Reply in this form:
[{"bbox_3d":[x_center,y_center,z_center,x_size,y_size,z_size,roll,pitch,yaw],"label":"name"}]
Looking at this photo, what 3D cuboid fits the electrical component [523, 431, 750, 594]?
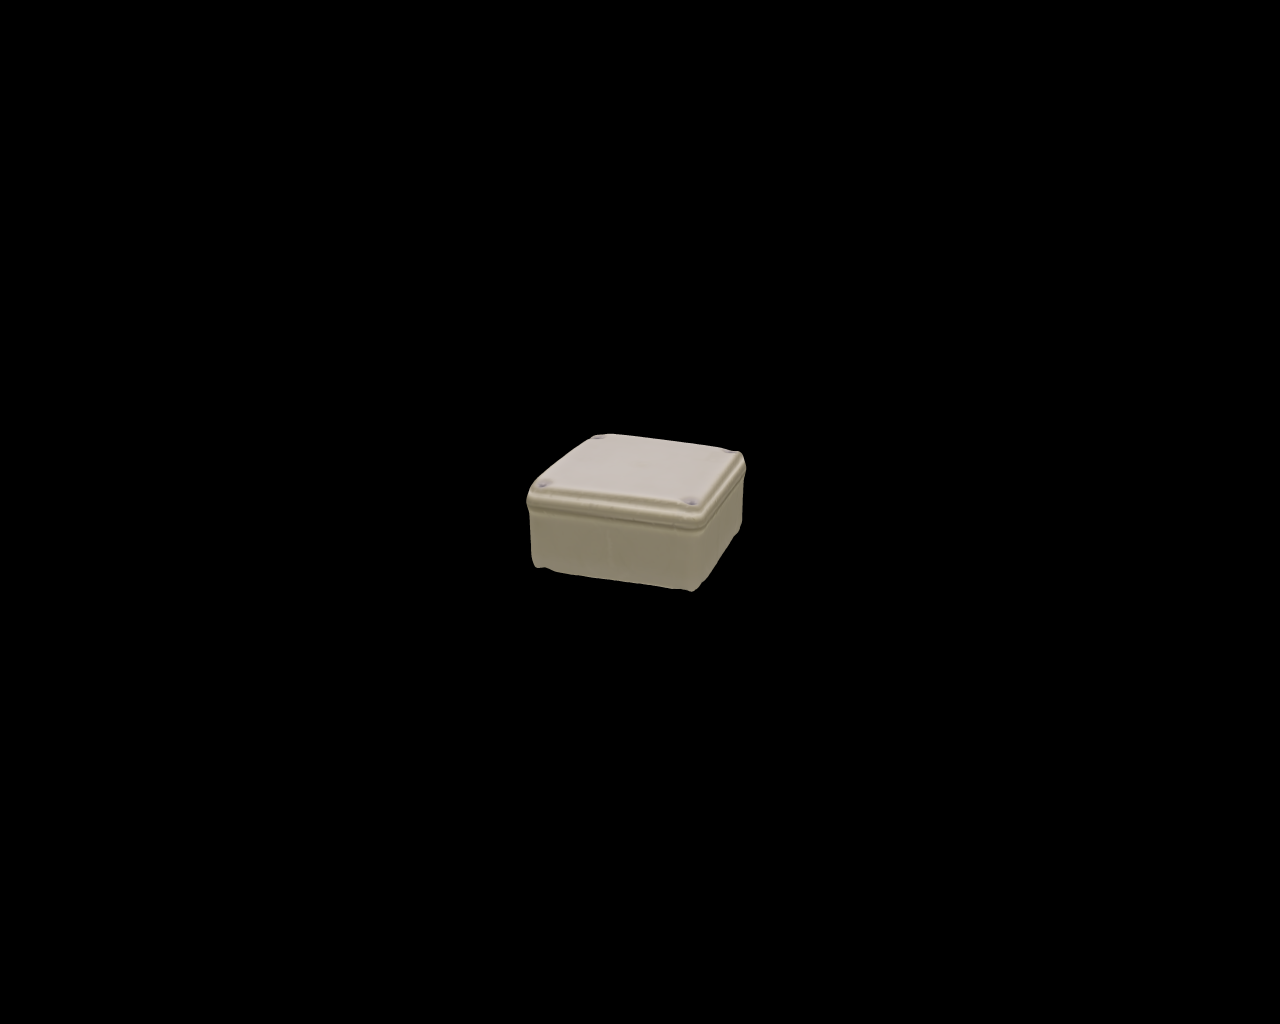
[{"bbox_3d":[0.001,-0.003,0.650,0.109,0.056,0.109,8,24,18],"label":"electrical component"}]
